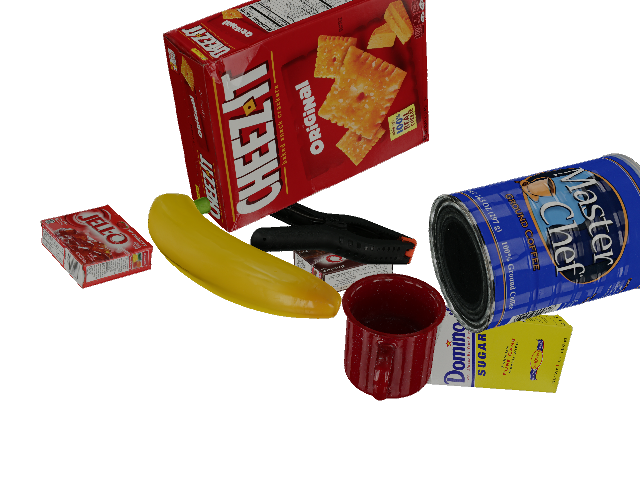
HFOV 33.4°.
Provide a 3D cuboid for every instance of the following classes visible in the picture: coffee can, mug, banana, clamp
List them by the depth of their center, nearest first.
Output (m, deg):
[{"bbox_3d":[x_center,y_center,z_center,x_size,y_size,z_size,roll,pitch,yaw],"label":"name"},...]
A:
[{"bbox_3d":[-0.063,0.004,0.682,0.069,0.037,0.198,-13,28,-27],"label":"banana"},{"bbox_3d":[0.163,0.001,0.776,0.140,0.103,0.103,-14,3,-14],"label":"coffee can"},{"bbox_3d":[0.062,0.096,0.964,0.093,0.081,0.117,6,35,5],"label":"mug"},{"bbox_3d":[0.008,-0.006,1.198,0.210,0.036,0.164,15,20,-7],"label":"clamp"}]

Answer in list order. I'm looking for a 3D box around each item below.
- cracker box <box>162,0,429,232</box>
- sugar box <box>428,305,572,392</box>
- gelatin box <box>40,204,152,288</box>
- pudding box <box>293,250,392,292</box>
[{"bbox_3d":[-0.011,-0.123,0.887,0.213,0.164,0.072,-26,43,-24],"label":"cracker box"},{"bbox_3d":[0.212,0.133,1.306,0.176,0.093,0.048,5,17,-18],"label":"sugar box"},{"bbox_3d":[-0.212,0.003,1.008,0.073,0.030,0.089,-16,39,-35],"label":"gelatin box"},{"bbox_3d":[0.031,0.032,1.480,0.113,0.039,0.090,-16,27,-24],"label":"pudding box"}]
